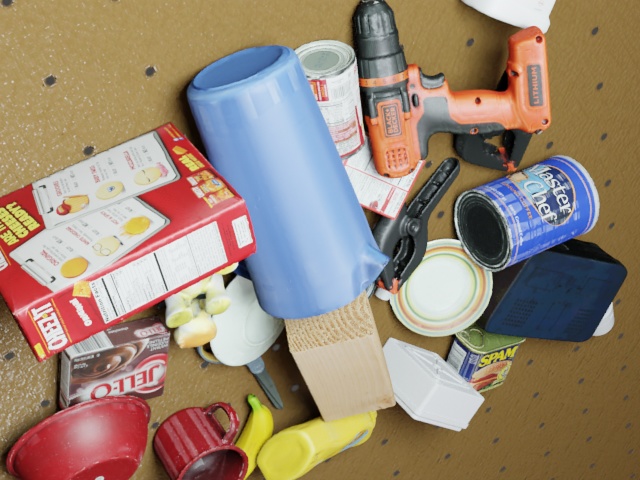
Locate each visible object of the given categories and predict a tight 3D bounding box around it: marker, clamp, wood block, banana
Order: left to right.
[{"bbox_3d":[-0.111,0.271,1.307,0.069,0.037,0.198,27,103,-27],"label":"banana"},{"bbox_3d":[0.022,0.119,1.193,0.091,0.090,0.206,-15,149,3],"label":"wood block"},{"bbox_3d":[0.089,-0.026,1.201,0.120,0.039,0.171,18,93,-34],"label":"clamp"},{"bbox_3d":[0.097,0.017,1.271,0.020,0.020,0.121,5,118,-38],"label":"marker"},{"bbox_3d":[0.177,-0.132,1.186,0.164,0.036,0.210,-22,148,5],"label":"clamp"}]

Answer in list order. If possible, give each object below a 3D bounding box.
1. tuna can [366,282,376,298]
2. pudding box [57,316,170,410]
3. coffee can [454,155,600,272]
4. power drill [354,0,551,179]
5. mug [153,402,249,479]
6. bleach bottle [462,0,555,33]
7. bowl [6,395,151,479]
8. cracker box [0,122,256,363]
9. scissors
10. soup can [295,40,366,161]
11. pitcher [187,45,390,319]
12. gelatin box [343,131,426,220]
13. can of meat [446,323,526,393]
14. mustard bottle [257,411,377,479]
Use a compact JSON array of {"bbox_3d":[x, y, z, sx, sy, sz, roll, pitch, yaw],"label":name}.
[{"bbox_3d":[0.024,0.048,1.232,0.086,0.034,0.086,-20,132,-23],"label":"tuna can"},{"bbox_3d":[-0.217,0.134,1.120,0.113,0.039,0.090,-10,129,-29],"label":"pudding box"},{"bbox_3d":[0.246,-0.033,1.275,0.140,0.103,0.103,-21,132,-26],"label":"coffee can"},{"bbox_3d":[0.131,-0.163,1.071,0.187,0.057,0.184,-9,112,2],"label":"power drill"},{"bbox_3d":[-0.135,0.238,1.228,0.093,0.082,0.117,19,110,-43],"label":"mug"},{"bbox_3d":[0.235,-0.340,1.068,0.102,0.068,0.251,7,115,-39],"label":"bleach bottle"},{"bbox_3d":[-0.245,0.232,1.131,0.162,0.055,0.162,-23,151,-14],"label":"bowl"},{"bbox_3d":[-0.186,-0.004,0.947,0.213,0.164,0.072,-28,132,-16],"label":"cracker box"},{"bbox_3d":[-0.092,0.147,1.236,0.096,0.016,0.202,-24,132,-22],"label":"scissors"},{"bbox_3d":[0.007,-0.137,1.054,0.068,0.069,0.102,-25,133,-18],"label":"soup can"},{"bbox_3d":[-0.045,-0.055,1.019,0.149,0.145,0.243,-23,117,-5],"label":"pitcher"},{"bbox_3d":[0.057,-0.072,1.139,0.089,0.030,0.073,22,102,-17],"label":"gelatin box"},{"bbox_3d":[0.216,0.157,1.435,0.101,0.057,0.084,-11,131,-36],"label":"can of meat"},{"bbox_3d":[0.012,0.242,1.331,0.096,0.058,0.191,-41,164,34],"label":"mustard bottle"}]
